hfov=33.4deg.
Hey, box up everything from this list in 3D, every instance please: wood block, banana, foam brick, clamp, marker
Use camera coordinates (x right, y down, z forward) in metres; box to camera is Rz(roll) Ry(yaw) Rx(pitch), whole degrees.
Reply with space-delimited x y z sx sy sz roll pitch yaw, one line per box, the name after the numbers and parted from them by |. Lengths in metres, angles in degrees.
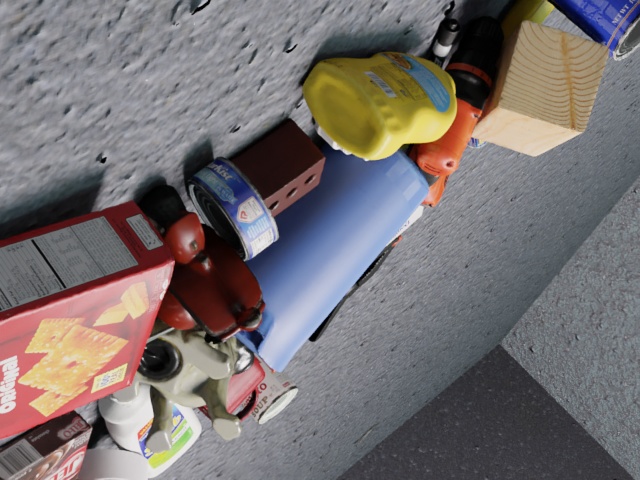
0.222 -0.153 1.118 0.206 0.090 0.091 116 -8 -88 | wood block
0.244 -0.269 1.151 0.198 0.037 0.069 -52 -178 30 | banana
-0.041 -0.059 0.946 0.078 0.051 0.053 -37 163 -23 | foam brick
0.031 0.064 1.464 0.210 0.036 0.164 -44 164 -2 | clamp
0.117 -0.181 1.088 0.020 0.020 0.121 -35 161 -30 | marker

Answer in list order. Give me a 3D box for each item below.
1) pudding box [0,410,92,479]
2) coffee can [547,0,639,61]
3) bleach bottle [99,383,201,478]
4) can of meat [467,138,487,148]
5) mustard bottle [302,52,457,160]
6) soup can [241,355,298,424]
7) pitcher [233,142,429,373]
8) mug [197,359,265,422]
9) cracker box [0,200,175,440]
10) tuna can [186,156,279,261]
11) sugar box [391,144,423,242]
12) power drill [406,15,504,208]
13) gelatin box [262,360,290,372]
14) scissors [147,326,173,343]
-0.289 0.232 1.081 0.113 0.039 0.090 -28 150 -45 | pudding box
0.274 -0.260 1.047 0.102 0.140 0.103 -40 164 -14 | coffee can
-0.200 0.198 1.192 0.102 0.068 0.251 -41 162 -11 | bleach bottle
0.200 -0.162 1.271 0.102 0.057 0.084 -44 166 1 | can of meat
0.071 -0.128 0.964 0.191 0.096 0.058 -22 153 -53 | mustard bottle
-0.085 0.170 1.328 0.068 0.102 0.068 -40 164 -14 | soup can
-0.012 -0.001 1.060 0.243 0.149 0.145 -47 149 -2 | pitcher
-0.112 0.167 1.252 0.081 0.093 0.117 -45 122 -15 | mug
-0.220 0.075 0.760 0.213 0.072 0.164 -21 150 -39 | cracker box
-0.074 -0.025 0.889 0.033 0.086 0.086 -37 163 -17 | tuna can
0.089 -0.049 1.306 0.093 0.048 0.176 -40 168 -15 | sugar box
0.136 -0.128 1.143 0.188 0.057 0.184 104 11 -70 | power drill
-0.065 0.097 1.214 0.030 0.089 0.073 -32 160 -30 | gelatin box
-0.220 0.127 0.974 0.201 0.016 0.096 -21 163 -27 | scissors
